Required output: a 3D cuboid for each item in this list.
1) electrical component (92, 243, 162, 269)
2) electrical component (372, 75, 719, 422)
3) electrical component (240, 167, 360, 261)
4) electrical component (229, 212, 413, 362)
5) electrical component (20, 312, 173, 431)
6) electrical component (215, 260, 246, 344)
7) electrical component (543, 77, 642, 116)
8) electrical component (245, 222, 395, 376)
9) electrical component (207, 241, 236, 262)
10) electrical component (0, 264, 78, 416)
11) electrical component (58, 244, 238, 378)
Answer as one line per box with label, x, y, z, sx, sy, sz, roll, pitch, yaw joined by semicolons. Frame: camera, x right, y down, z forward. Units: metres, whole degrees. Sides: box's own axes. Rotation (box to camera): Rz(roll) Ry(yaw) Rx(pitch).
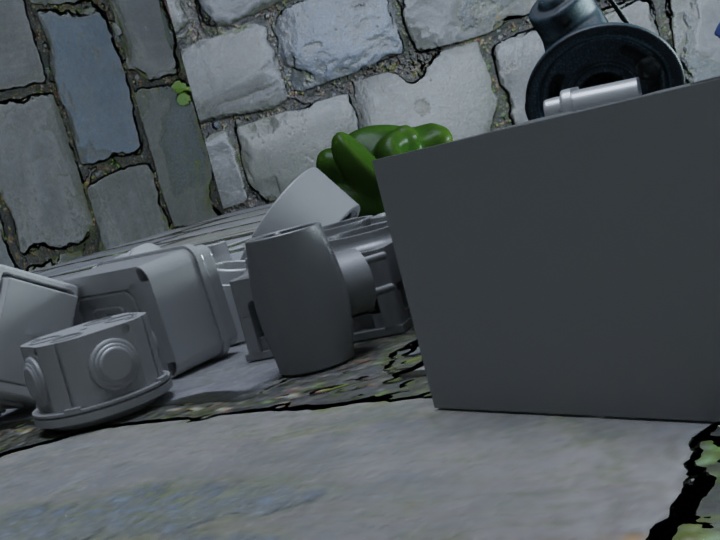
electrical component;-0.169;0.024;0.826;0.051;0.080;0.080;-18;5;19
electrical component;0.098;-0.008;0.385;0.060;0.105;0.186;-20;8;-38
electrical component;-0.043;-0.023;0.879;0.108;0.060;0.108;-53;-7;-10
electrical component;0.000;0.000;0.731;0.105;0.060;0.186;-12;7;21
electrical component;-0.152;0.058;0.618;0.080;0.051;0.080;-14;6;2
electrical component;-0.091;0.027;0.791;0.099;0.064;0.099;-1;11;0
electrical component;0.158;-0.063;0.687;0.057;0.113;0.078;-10;8;18
electrical component;-0.017;0.011;0.604;0.079;0.077;0.043;-17;7;-22
electrical component;-0.114;0.007;0.914;0.048;0.062;0.048;-14;7;2
electrical component;-0.225;0.050;0.690;0.061;0.096;0.062;-9;-21;41
electrical component;-0.145;0.030;0.725;0.113;0.078;0.057;-9;12;42
